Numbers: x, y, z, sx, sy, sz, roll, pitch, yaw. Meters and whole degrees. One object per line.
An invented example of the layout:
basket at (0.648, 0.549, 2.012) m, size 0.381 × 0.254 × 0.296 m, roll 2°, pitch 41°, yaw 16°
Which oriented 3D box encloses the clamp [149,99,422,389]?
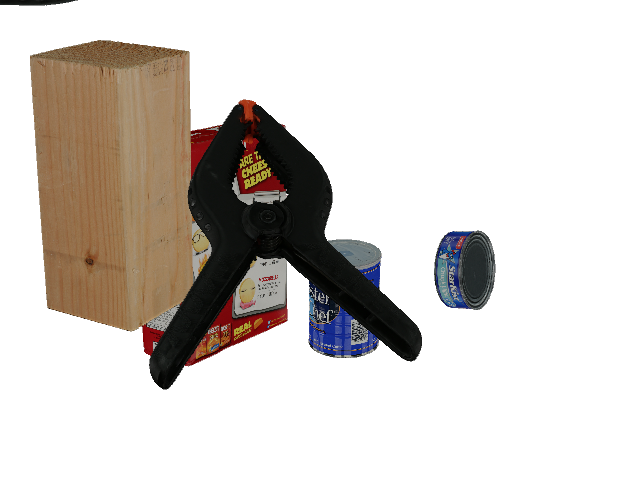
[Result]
clamp at (-0.024, -0.002, 0.686) m, size 0.164 × 0.210 × 0.036 m, roll 1°, pitch -33°, yaw -7°

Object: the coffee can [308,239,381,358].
coffee can at (0.034, 0.081, 1.514) m, size 0.103 × 0.140 × 0.103 m, roll 0°, pitch 21°, yaw 0°

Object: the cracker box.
cracker box at (-0.107, -0.002, 1.066) m, size 0.072 × 0.214 × 0.163 m, roll 9°, pitch 17°, yaw 34°

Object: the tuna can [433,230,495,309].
tuna can at (0.157, 0.032, 1.157) m, size 0.034 × 0.086 × 0.086 m, roll 1°, pitch 1°, yaw 34°

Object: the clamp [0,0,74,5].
clamp at (-0.127, -0.158, 0.585) m, size 0.171 × 0.039 × 0.120 m, roll -11°, pitch 25°, yaw -26°

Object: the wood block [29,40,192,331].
wood block at (-0.162, -0.046, 0.845) m, size 0.091 × 0.206 × 0.090 m, roll 12°, pitch 23°, yaw 25°
